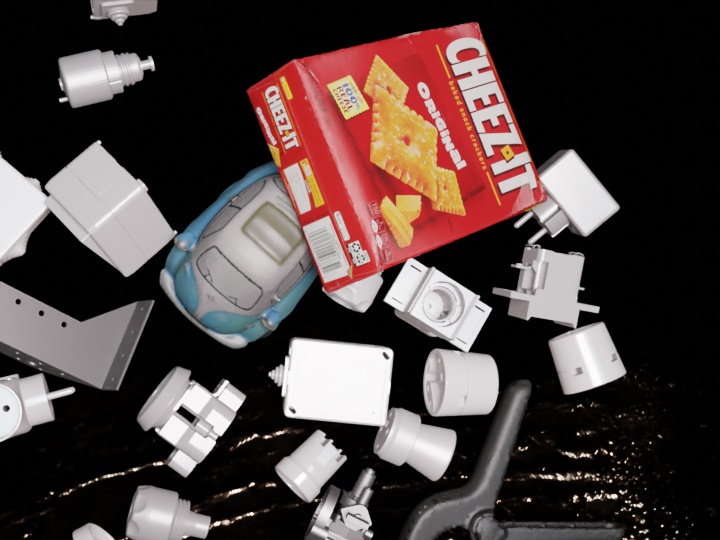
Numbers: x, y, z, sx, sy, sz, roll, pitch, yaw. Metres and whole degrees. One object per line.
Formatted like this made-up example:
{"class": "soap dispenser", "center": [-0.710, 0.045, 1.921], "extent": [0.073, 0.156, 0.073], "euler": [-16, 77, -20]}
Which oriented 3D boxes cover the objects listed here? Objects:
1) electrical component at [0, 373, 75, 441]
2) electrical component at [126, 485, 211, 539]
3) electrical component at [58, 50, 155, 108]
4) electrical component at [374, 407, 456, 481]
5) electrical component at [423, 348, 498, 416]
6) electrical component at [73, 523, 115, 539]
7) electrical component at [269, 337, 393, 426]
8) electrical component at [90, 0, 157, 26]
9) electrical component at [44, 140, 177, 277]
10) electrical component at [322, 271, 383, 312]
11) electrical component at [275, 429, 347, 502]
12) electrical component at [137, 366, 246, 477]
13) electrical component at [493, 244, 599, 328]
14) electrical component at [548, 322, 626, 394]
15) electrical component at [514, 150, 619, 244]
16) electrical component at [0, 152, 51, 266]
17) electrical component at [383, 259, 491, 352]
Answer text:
{"class": "electrical component", "center": [-0.254, 0.100, 0.806], "extent": [0.079, 0.077, 0.044], "euler": [-15, 89, -13]}
{"class": "electrical component", "center": [-0.149, 0.194, 0.839], "extent": [0.062, 0.043, 0.043], "euler": [16, 83, -12]}
{"class": "electrical component", "center": [-0.203, -0.155, 0.853], "extent": [0.078, 0.040, 0.040], "euler": [-16, 90, -12]}
{"class": "electrical component", "center": [0.045, 0.142, 0.882], "extent": [0.055, 0.045, 0.045], "euler": [24, 82, -9]}
{"class": "electrical component", "center": [0.084, 0.094, 0.889], "extent": [0.047, 0.055, 0.055], "euler": [4, 85, -15]}
{"class": "electrical component", "center": [-0.213, 0.228, 0.823], "extent": [0.066, 0.048, 0.055], "euler": [45, 86, -5]}
{"class": "electrical component", "center": [-0.026, 0.088, 0.866], "extent": [0.096, 0.061, 0.061], "euler": [6, 87, -5]}
{"class": "electrical component", "center": [-0.188, -0.241, 0.851], "extent": [0.061, 0.062, 0.096], "euler": [-10, 88, -13]}
{"class": "electrical component", "center": [-0.190, -0.040, 0.824], "extent": [0.061, 0.096, 0.062], "euler": [-43, 65, -11]}
{"class": "electrical component", "center": [0.000, 0.000, 0.883], "extent": [0.043, 0.043, 0.062], "euler": [30, 79, -8]}
{"class": "electrical component", "center": [-0.039, 0.157, 0.867], "extent": [0.046, 0.040, 0.040], "euler": [-44, 95, -17]}
{"class": "electrical component", "center": [-0.136, 0.112, 0.841], "extent": [0.057, 0.058, 0.078], "euler": [38, 80, -10]}
{"class": "electrical component", "center": [0.160, 0.013, 0.911], "extent": [0.081, 0.042, 0.063], "euler": [10, 92, -15]}
{"class": "electrical component", "center": [0.191, 0.074, 0.913], "extent": [0.055, 0.055, 0.047], "euler": [-20, 87, -12]}
{"class": "electrical component", "center": [0.168, -0.054, 0.921], "extent": [0.077, 0.047, 0.065], "euler": [-40, 95, 3]}
{"class": "electrical component", "center": [-0.297, -0.046, 0.821], "extent": [0.100, 0.048, 0.099], "euler": [41, 79, -7]}
{"class": "electrical component", "center": [0.061, 0.029, 0.884], "extent": [0.081, 0.064, 0.042], "euler": [33, 81, -8]}
